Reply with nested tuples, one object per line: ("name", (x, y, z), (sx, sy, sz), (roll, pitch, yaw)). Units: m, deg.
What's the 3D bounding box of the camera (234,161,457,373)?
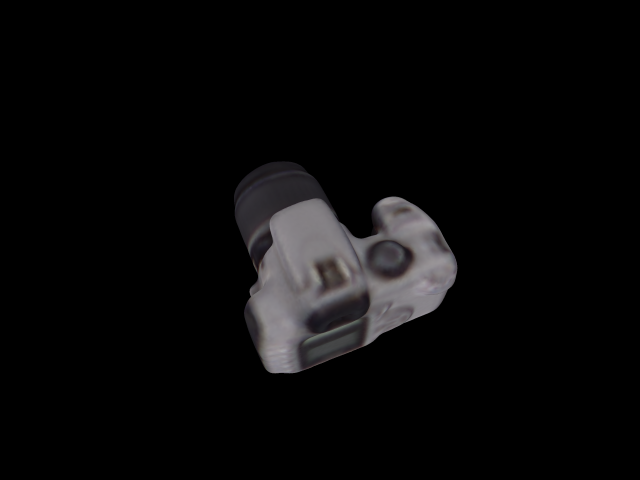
("camera", (0.004, 0.001, 0.400), (0.143, 0.101, 0.136), (-21, 62, -11))
